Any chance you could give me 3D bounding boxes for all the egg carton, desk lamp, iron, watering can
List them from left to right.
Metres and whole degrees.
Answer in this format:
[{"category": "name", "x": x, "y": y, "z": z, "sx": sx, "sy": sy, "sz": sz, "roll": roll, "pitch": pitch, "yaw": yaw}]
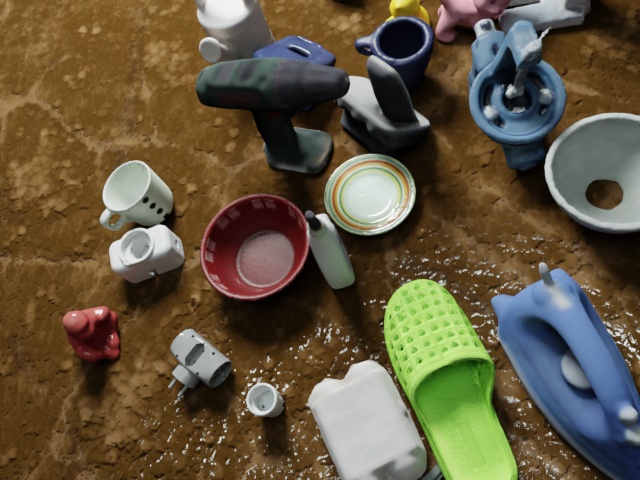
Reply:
[{"category": "watering can", "x": -0.143, "y": -0.355, "z": 0.910, "sx": 0.101, "sy": 0.194, "sz": 0.173, "roll": -14, "pitch": 65, "yaw": 8}, {"category": "egg carton", "x": 0.057, "y": 0.225, "z": 0.683, "sx": 0.107, "sy": 0.069, "sz": 0.150, "roll": -28, "pitch": 64, "yaw": 0}, {"category": "desk lamp", "x": 0.359, "y": -0.407, "z": 0.802, "sx": 0.203, "sy": 0.214, "sz": 0.118, "roll": -7, "pitch": 66, "yaw": 11}, {"category": "iron", "x": 0.292, "y": 0.145, "z": 0.621, "sx": 0.118, "sy": 0.142, "sz": 0.258, "roll": -26, "pitch": 64, "yaw": 2}]

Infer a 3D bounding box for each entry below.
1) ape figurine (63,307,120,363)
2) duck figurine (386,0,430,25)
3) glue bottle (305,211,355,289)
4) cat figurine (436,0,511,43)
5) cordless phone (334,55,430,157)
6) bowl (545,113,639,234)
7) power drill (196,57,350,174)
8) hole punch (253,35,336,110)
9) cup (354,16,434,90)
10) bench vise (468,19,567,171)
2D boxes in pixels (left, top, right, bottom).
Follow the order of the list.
[{"category": "ape figurine", "x": -0.325, "y": 0.126, "z": 0.804, "sx": 0.076, "sy": 0.092, "sz": 0.078, "roll": 25, "pitch": 75, "yaw": 22}, {"category": "duck figurine", "x": 0.132, "y": -0.350, "z": 0.902, "sx": 0.077, "sy": 0.086, "sz": 0.105, "roll": 21, "pitch": 74, "yaw": 21}, {"category": "glue bottle", "x": 0.007, "y": 0.003, "z": 0.732, "sx": 0.037, "sy": 0.173, "sz": 0.078, "roll": -19, "pitch": 64, "yaw": 5}, {"category": "cat figurine", "x": 0.238, "y": -0.365, "z": 0.866, "sx": 0.127, "sy": 0.118, "sz": 0.067, "roll": 0, "pitch": 67, "yaw": 14}, {"category": "cordless phone", "x": 0.077, "y": -0.210, "z": 0.800, "sx": 0.147, "sy": 0.185, "sz": 0.094, "roll": 40, "pitch": 81, "yaw": 25}, {"category": "bowl", "x": 0.373, "y": -0.074, "z": 0.733, "sx": 0.167, "sy": 0.075, "sz": 0.167, "roll": -5, "pitch": 66, "yaw": 11}, {"category": "power drill", "x": -0.050, "y": -0.178, "z": 0.804, "sx": 0.229, "sy": 0.209, "sz": 0.076, "roll": 11, "pitch": 70, "yaw": 18}, {"category": "hole punch", "x": -0.037, "y": -0.281, "z": 0.910, "sx": 0.108, "sy": 0.091, "sz": 0.101, "roll": 33, "pitch": 78, "yaw": 24}, {"category": "cup", "x": 0.115, "y": -0.273, "z": 0.869, "sx": 0.117, "sy": 0.095, "sz": 0.092, "roll": 5, "pitch": 68, "yaw": 15}, {"category": "bench vise", "x": 0.235, "y": -0.218, "z": 0.746, "sx": 0.121, "sy": 0.220, "sz": 0.207, "roll": -32, "pitch": 64, "yaw": -1}]
